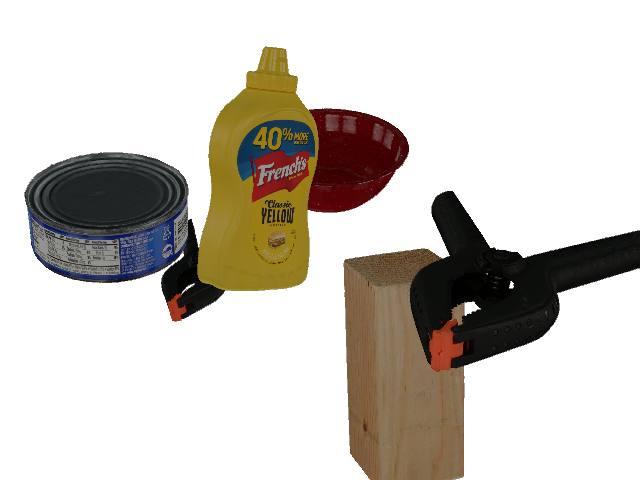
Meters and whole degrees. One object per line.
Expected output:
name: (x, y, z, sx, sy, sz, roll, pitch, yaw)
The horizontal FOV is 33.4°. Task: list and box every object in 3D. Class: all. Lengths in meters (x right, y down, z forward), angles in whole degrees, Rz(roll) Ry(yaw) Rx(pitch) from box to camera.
bowl: (0.008, -0.075, 1.088, 0.162, 0.055, 0.162, 0, 34, 0)
clamp: (0.111, 0.022, 0.709, 0.165, 0.036, 0.209, 16, 31, 32)
wood block: (0.080, 0.122, 1.020, 0.090, 0.206, 0.091, -7, 18, -17)
tuna can: (-0.114, -0.013, 0.575, 0.086, 0.034, 0.086, 2, 32, -2)
clamp: (-0.126, 0.029, 1.248, 0.120, 0.039, 0.171, -6, 38, 18)
mustard bottle: (-0.046, -0.058, 0.855, 0.096, 0.192, 0.058, -2, 12, -40)
